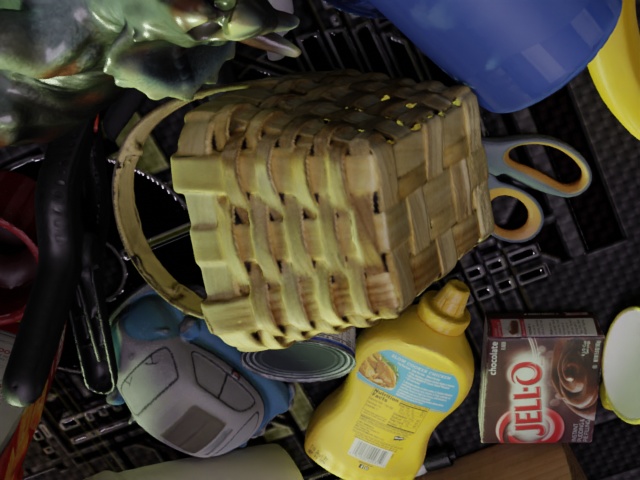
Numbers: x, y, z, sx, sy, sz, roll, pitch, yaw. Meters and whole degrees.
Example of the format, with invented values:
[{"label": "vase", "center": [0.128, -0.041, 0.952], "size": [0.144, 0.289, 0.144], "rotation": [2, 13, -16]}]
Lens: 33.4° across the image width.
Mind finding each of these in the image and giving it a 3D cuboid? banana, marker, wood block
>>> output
[{"label": "banana", "center": [0.205, -0.138, 0.701], "size": [0.070, 0.037, 0.198], "rotation": [-8, 120, 9]}, {"label": "marker", "center": [0.060, 0.201, 0.916], "size": [0.121, 0.020, 0.020], "rotation": [-20, 118, 13]}, {"label": "wood block", "center": [0.127, 0.247, 0.902], "size": [0.206, 0.090, 0.090], "rotation": [-24, 118, 14]}]

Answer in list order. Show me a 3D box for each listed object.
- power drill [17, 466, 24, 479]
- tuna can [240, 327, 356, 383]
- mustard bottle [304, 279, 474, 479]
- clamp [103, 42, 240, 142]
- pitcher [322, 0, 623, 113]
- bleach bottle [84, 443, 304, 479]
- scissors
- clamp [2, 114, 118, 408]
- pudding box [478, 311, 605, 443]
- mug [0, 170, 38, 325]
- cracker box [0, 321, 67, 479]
[{"label": "power drill", "center": [-0.206, 0.242, 0.887], "size": [0.187, 0.184, 0.057], "rotation": [28, 87, 3]}, {"label": "tuna can", "center": [-0.016, 0.076, 0.792], "size": [0.086, 0.034, 0.086], "rotation": [2, 153, 1]}, {"label": "mustard bottle", "center": [0.066, 0.109, 0.839], "size": [0.096, 0.058, 0.192], "rotation": [23, 119, -6]}, {"label": "clamp", "center": [-0.079, -0.121, 0.703], "size": [0.120, 0.039, 0.172], "rotation": [13, 131, -3]}, {"label": "pitcher", "center": [0.055, -0.187, 0.625], "size": [0.145, 0.149, 0.242], "rotation": [-45, 110, 6]}, {"label": "bleach bottle", "center": [-0.125, 0.212, 0.818], "size": [0.250, 0.068, 0.103], "rotation": [5, 130, -50]}, {"label": "scissors", "center": [0.093, -0.055, 0.766], "size": [0.201, 0.016, 0.096], "rotation": [14, 120, -6]}, {"label": "clamp", "center": [-0.168, 0.014, 0.735], "size": [0.036, 0.164, 0.210], "rotation": [1, 78, 7]}, {"label": "pudding box", "center": [0.173, 0.111, 0.848], "size": [0.090, 0.039, 0.113], "rotation": [-1, 121, 3]}, {"label": "mug", "center": [-0.227, 0.011, 0.774], "size": [0.093, 0.081, 0.117], "rotation": [-26, 116, 16]}, {"label": "cracker box", "center": [-0.283, 0.108, 0.756], "size": [0.164, 0.213, 0.072], "rotation": [13, 120, -6]}]
